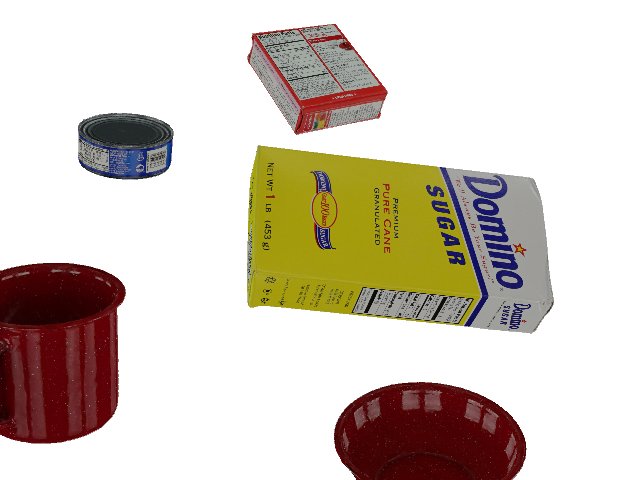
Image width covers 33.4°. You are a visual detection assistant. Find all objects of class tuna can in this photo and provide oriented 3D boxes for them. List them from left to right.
[{"bbox_3d":[-0.178,-0.086,0.973,0.086,0.034,0.086,6,25,-3],"label":"tuna can"}]

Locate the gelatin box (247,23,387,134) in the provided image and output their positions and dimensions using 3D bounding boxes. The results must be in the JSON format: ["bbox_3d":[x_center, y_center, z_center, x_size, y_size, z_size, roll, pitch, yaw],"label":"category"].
[{"bbox_3d":[-0.004,-0.123,0.802,0.073,0.089,0.030,-14,-37,-27],"label":"gelatin box"}]

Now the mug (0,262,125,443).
[{"bbox_3d":[-0.169,0.072,0.634,0.093,0.081,0.117,12,23,21],"label":"mug"}]

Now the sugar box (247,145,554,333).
[{"bbox_3d":[0.045,-0.001,0.635,0.176,0.093,0.048,4,-33,-7],"label":"sugar box"}]

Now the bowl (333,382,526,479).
[{"bbox_3d":[0.092,0.188,0.911,0.162,0.055,0.162,0,28,0],"label":"bowl"}]
